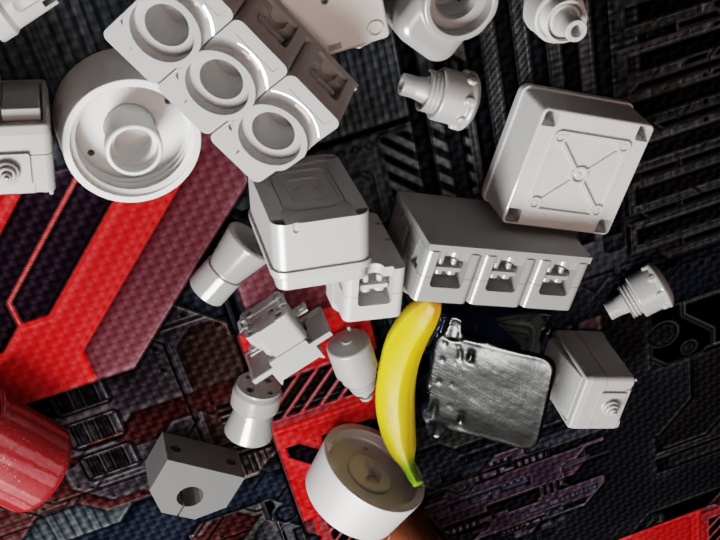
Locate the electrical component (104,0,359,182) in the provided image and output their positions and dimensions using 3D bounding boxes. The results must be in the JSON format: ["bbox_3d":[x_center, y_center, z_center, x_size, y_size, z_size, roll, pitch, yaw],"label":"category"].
[{"bbox_3d":[-0.088,-0.142,0.741,0.089,0.061,0.150,-30,116,36],"label":"electrical component"}]

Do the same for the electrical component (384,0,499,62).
[{"bbox_3d":[0.065,-0.206,0.792,0.054,0.059,0.095,29,110,-32],"label":"electrical component"}]

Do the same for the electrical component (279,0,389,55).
[{"bbox_3d":[-0.031,-0.201,0.771,0.100,0.048,0.099,-19,127,-6],"label":"electrical component"}]

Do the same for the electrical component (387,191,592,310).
[{"bbox_3d":[0.105,-0.012,0.916,0.150,0.089,0.061,4,121,-21],"label":"electrical component"}]

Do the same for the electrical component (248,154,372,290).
[{"bbox_3d":[-0.041,-0.039,0.836,0.078,0.113,0.057,-9,122,-13],"label":"electrical component"}]

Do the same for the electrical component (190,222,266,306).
[{"bbox_3d":[-0.109,-0.002,0.883,0.044,0.044,0.065,31,114,-32],"label":"electrical component"}]

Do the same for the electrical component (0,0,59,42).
[{"bbox_3d":[-0.232,-0.182,0.723,0.046,0.040,0.040,-33,127,-3],"label":"electrical component"}]

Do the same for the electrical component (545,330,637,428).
[{"bbox_3d":[0.215,0.108,1.029,0.061,0.096,0.061,2,121,-18],"label":"electrical component"}]

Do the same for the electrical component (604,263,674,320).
[{"bbox_3d":[0.264,0.026,1.024,0.062,0.048,0.048,-29,127,10],"label":"electrical component"}]

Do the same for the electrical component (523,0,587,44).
[{"bbox_3d":[0.154,-0.195,0.827,0.043,0.062,0.043,-9,125,-13],"label":"electrical component"}]

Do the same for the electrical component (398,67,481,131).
[{"bbox_3d":[0.061,-0.139,0.847,0.062,0.048,0.048,12,118,-17],"label":"electrical component"}]

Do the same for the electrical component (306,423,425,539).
[{"bbox_3d":[0.000,0.206,1.020,0.108,0.108,0.060,17,122,-27],"label":"electrical component"}]

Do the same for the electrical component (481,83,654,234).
[{"bbox_3d":[0.173,-0.092,0.906,0.109,0.056,0.108,6,121,-22],"label":"electrical component"}]

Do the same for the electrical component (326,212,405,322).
[{"bbox_3d":[0.000,0.000,0.890,0.050,0.089,0.055,-6,124,-15],"label":"electrical component"}]

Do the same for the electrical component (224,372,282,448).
[{"bbox_3d":[-0.096,0.125,0.970,0.045,0.045,0.055,3,121,-20],"label":"electrical component"}]

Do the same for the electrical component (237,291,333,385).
[{"bbox_3d":[-0.070,0.057,0.935,0.081,0.042,0.063,-33,123,4],"label":"electrical component"}]

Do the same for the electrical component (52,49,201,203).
[{"bbox_3d":[-0.168,-0.100,0.785,0.108,0.060,0.108,-9,125,-13],"label":"electrical component"}]

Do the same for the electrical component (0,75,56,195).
[{"bbox_3d":[-0.245,-0.092,0.742,0.062,0.096,0.061,-5,123,-15],"label":"electrical component"}]

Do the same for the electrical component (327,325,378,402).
[{"bbox_3d":[-0.003,0.089,0.979,0.040,0.040,0.078,-21,127,-4],"label":"electrical component"}]
